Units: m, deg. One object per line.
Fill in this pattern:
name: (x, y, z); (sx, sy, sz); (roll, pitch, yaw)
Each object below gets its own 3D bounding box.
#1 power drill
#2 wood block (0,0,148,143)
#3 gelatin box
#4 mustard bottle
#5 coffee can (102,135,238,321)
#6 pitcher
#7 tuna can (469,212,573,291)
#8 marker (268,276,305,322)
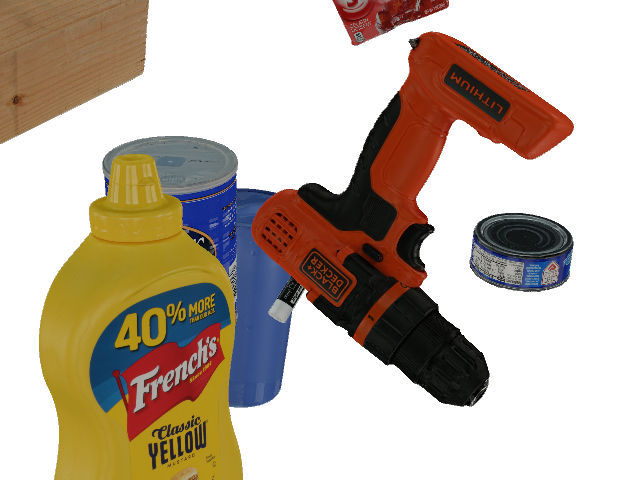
power drill: (0.068, -0.016, 0.650); (0.184, 0.188, 0.057); (40, 17, 15)
wood block: (-0.251, -0.162, 0.912); (0.090, 0.091, 0.205); (30, 42, 21)
gelatin box: (0.053, -0.213, 0.886); (0.089, 0.073, 0.030); (-19, 28, 16)
mustard bottle: (-0.081, 0.055, 0.492); (0.096, 0.192, 0.058); (-16, 22, -41)
coffee can: (-0.116, 0.001, 0.843); (0.103, 0.140, 0.103); (1, 26, -1)
pitcher: (-0.102, 0.067, 1.251); (0.149, 0.243, 0.144); (21, 25, 35)
tuna can: (0.172, 0.009, 0.912); (0.086, 0.034, 0.086); (1, 27, -1)
marker: (-0.011, 0.023, 1.015); (0.020, 0.121, 0.020); (29, -16, 9)
